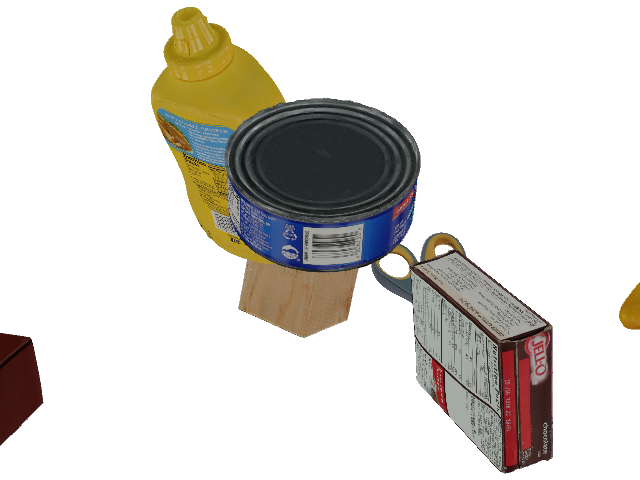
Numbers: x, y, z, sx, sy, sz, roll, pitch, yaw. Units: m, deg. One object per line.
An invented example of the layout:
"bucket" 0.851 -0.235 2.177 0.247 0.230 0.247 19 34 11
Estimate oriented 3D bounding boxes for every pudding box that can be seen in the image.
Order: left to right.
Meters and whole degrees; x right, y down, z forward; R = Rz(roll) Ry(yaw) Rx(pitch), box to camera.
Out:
"pudding box" 0.094 0.068 0.632 0.039 0.090 0.114 -15 27 -19

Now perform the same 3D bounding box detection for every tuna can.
"tuna can" 0.001 -0.025 0.476 0.086 0.034 0.086 1 42 -1

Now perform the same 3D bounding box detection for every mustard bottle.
"mustard bottle" -0.059 -0.068 0.686 0.096 0.058 0.191 20 -33 29

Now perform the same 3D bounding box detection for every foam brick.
"foam brick" -0.224 0.100 0.686 0.053 0.051 0.078 6 29 22

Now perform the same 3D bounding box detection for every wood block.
"wood block" -0.010 -0.018 1.111 0.090 0.206 0.090 21 20 28

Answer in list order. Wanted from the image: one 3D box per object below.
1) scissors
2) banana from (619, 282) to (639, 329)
"scissors" 0.082 0.061 0.925 0.096 0.016 0.201 8 43 9
"banana" 0.291 0.027 0.707 0.198 0.037 0.069 -2 33 0
